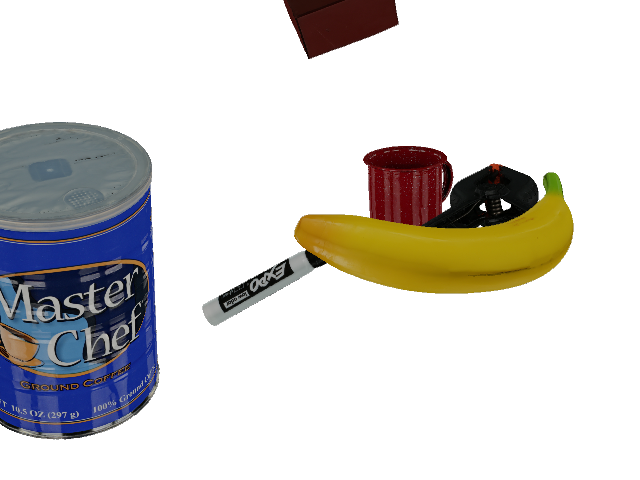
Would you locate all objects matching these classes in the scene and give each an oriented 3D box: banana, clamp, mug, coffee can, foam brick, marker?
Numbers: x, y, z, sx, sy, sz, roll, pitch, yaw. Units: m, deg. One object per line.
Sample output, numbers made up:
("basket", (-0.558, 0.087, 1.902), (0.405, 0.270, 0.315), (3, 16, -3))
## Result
("banana", (0.081, 0.002, 0.616), (0.197, 0.037, 0.070), (-9, 41, -32))
("clamp", (0.160, -0.029, 0.936), (0.120, 0.039, 0.171), (6, 27, 19))
("mug", (0.105, -0.058, 1.207), (0.117, 0.081, 0.093), (-19, 27, -37))
("coffee can", (-0.141, 0.021, 0.578), (0.103, 0.140, 0.103), (2, 33, -2))
("foam brick", (0.013, -0.184, 0.811), (0.078, 0.053, 0.051), (-22, -32, -1))
("marker", (-0.035, 0.029, 0.803), (0.121, 0.020, 0.020), (-29, -8, 15))
